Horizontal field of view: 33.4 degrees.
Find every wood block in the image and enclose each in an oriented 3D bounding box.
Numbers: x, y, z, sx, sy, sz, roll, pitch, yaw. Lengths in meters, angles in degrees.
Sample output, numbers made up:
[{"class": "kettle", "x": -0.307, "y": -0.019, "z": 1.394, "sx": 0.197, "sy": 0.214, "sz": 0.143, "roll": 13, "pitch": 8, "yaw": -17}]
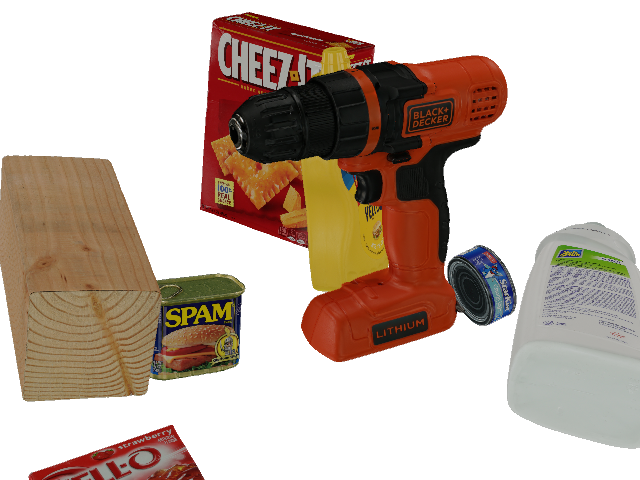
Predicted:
[{"class": "wood block", "x": -0.189, "y": 0.021, "z": 0.809, "sx": 0.090, "sy": 0.091, "sz": 0.206, "roll": 0, "pitch": 29, "yaw": -23}]

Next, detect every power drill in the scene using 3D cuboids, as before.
[{"class": "power drill", "x": 0.029, "y": -0.019, "z": 0.668, "sx": 0.184, "sy": 0.188, "sz": 0.057, "roll": -12, "pitch": 33, "yaw": -25}]

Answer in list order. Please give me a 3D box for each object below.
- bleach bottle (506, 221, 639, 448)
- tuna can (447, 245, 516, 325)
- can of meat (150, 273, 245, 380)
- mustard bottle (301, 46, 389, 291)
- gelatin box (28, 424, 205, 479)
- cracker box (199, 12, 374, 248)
[{"class": "bleach bottle", "x": 0.199, "y": 0.048, "z": 0.774, "sx": 0.103, "sy": 0.068, "sz": 0.250, "roll": 13, "pitch": 27, "yaw": 12}, {"class": "tuna can", "x": 0.178, "y": 0.051, "z": 1.186, "sx": 0.033, "sy": 0.086, "sz": 0.086, "roll": -24, "pitch": 9, "yaw": -20}, {"class": "can of meat", "x": -0.127, "y": 0.084, "z": 1.042, "sx": 0.101, "sy": 0.084, "sz": 0.058, "roll": -6, "pitch": 20, "yaw": -27}, {"class": "mustard bottle", "x": 0.019, "y": -0.060, "z": 0.864, "sx": 0.058, "sy": 0.191, "sz": 0.096, "roll": 6, "pitch": 24, "yaw": 27}, {"class": "gelatin box", "x": -0.111, "y": 0.145, "z": 0.596, "sx": 0.089, "sy": 0.030, "sz": 0.073, "roll": -16, "pitch": 28, "yaw": -20}, {"class": "cracker box", "x": -0.040, "y": -0.113, "z": 1.111, "sx": 0.164, "sy": 0.214, "sz": 0.071, "roll": 21, "pitch": 28, "yaw": 29}]
